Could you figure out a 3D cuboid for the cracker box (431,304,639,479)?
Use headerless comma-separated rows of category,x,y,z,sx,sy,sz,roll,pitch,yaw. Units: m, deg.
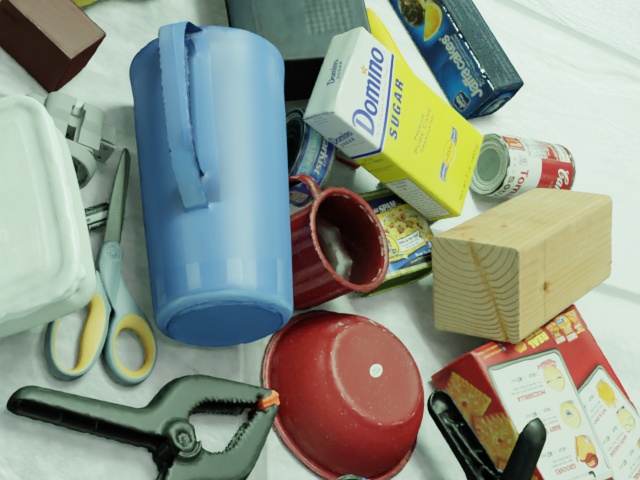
cracker box,0.221,0.184,0.986,0.163,0.072,0.214,-18,75,-41

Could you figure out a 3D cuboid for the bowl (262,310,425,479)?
bowl,0.033,0.122,0.897,0.161,0.055,0.162,19,52,-26

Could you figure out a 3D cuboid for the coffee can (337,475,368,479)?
coffee can,0.073,0.244,0.813,0.140,0.103,0.103,20,52,-25

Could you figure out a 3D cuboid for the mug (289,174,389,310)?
mug,-0.006,0.001,0.915,0.093,0.082,0.117,-25,89,-49

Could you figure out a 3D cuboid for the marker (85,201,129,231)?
marker,-0.202,-0.009,0.832,0.120,0.020,0.020,-23,77,-43

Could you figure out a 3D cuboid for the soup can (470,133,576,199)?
soup can,0.216,-0.077,1.153,0.102,0.069,0.068,5,60,-34

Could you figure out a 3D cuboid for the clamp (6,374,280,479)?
clamp,-0.116,0.146,0.783,0.209,0.036,0.164,-28,80,-46

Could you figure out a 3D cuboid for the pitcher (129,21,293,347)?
pitcher,-0.088,-0.046,0.860,0.149,0.145,0.243,12,59,-34

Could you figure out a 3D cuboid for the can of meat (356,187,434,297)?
can of meat,0.060,0.001,0.995,0.101,0.058,0.084,-15,73,-42

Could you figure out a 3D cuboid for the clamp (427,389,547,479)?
clamp,0.143,0.204,0.898,0.039,0.120,0.171,-22,118,-29

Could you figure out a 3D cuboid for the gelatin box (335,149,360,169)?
gelatin box,0.030,-0.113,1.023,0.073,0.089,0.030,22,52,-24

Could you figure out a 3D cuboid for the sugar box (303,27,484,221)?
sugar box,0.070,-0.101,0.957,0.176,0.048,0.093,36,61,-35

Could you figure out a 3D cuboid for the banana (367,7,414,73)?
banana,0.096,-0.166,1.147,0.198,0.037,0.069,51,27,0

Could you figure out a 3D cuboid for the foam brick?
foam brick,-0.229,-0.174,0.895,0.078,0.053,0.051,45,46,-5

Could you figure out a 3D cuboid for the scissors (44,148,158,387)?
scissors,-0.151,0.028,0.835,0.096,0.016,0.201,34,54,-21

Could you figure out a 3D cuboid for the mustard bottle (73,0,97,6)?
mustard bottle,-0.182,-0.275,0.992,0.191,0.058,0.096,-25,78,-43

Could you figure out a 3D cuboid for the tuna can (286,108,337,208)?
tuna can,-0.020,-0.075,0.964,0.033,0.086,0.086,20,52,-24

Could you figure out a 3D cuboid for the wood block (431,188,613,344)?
wood block,0.199,0.018,1.027,0.205,0.090,0.091,-23,115,-49
